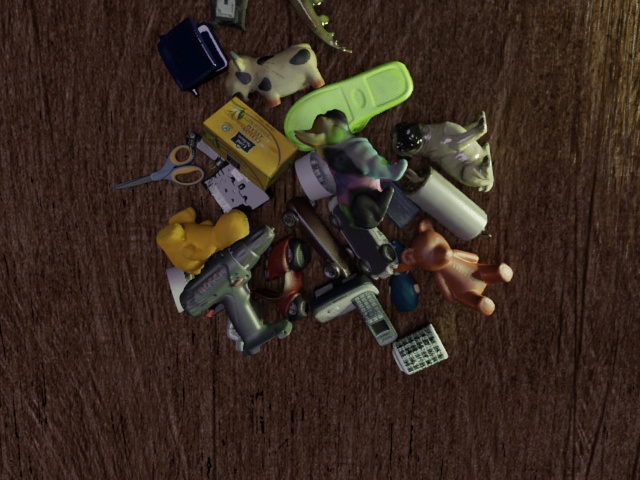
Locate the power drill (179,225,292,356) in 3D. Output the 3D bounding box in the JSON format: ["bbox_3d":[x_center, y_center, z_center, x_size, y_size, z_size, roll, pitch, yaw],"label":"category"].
[{"bbox_3d":[-0.139,0.109,1.047,0.232,0.086,0.207,-33,109,3],"label":"power drill"}]

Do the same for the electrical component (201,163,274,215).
[{"bbox_3d":[-0.162,-0.112,1.130,0.134,0.058,0.114,-31,100,7],"label":"electrical component"}]

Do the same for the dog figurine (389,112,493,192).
[{"bbox_3d":[0.247,-0.167,1.092,0.191,0.121,0.172,-9,98,19],"label":"dog figurine"}]

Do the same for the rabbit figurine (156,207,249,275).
[{"bbox_3d":[-0.218,0.004,1.089,0.173,0.122,0.162,-22,104,12],"label":"rabbit figurine"}]

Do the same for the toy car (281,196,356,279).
[{"bbox_3d":[-0.002,-0.003,1.126,0.053,0.089,0.202,-32,99,39],"label":"toy car"}]

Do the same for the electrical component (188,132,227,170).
[{"bbox_3d":[-0.225,-0.195,1.123,0.102,0.045,0.078,42,101,-5],"label":"electrical component"}]

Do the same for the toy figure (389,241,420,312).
[{"bbox_3d":[0.174,0.076,1.150,0.064,0.058,0.154,-9,95,-2],"label":"toy figure"}]

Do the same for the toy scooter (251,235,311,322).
[{"bbox_3d":[-0.089,0.082,1.153,0.135,0.075,0.183,-2,86,32],"label":"toy scooter"}]

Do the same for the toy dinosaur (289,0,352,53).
[{"bbox_3d":[-0.083,-0.555,0.998,0.199,0.105,0.470,-24,101,-13],"label":"toy dinosaur"}]

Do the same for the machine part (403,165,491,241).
[{"bbox_3d":[0.255,-0.073,1.089,0.243,0.079,0.079,34,101,-21],"label":"machine part"}]

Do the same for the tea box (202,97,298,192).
[{"bbox_3d":[-0.140,-0.190,1.066,0.170,0.068,0.098,39,63,4],"label":"tea box"}]

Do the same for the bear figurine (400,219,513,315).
[{"bbox_3d":[0.272,0.050,1.093,0.195,0.132,0.120,42,75,-24],"label":"bear figurine"}]

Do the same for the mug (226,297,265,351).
[{"bbox_3d":[-0.170,0.188,1.161,0.081,0.107,0.109,14,99,1],"label":"mug"}]

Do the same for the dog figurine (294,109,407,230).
[{"bbox_3d":[0.041,-0.138,1.027,0.219,0.108,0.191,24,96,-1],"label":"dog figurine"}]

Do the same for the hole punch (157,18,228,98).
[{"bbox_3d":[-0.259,-0.368,1.073,0.116,0.092,0.142,-28,102,11],"label":"hole punch"}]

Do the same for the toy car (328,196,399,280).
[{"bbox_3d":[0.090,-0.010,1.122,0.073,0.056,0.201,-35,87,32],"label":"toy car"}]

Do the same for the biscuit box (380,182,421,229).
[{"bbox_3d":[0.119,-0.113,1.115,0.063,0.059,0.202,-43,95,7],"label":"biscuit box"}]

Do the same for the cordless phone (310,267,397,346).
[{"bbox_3d":[0.075,0.167,1.163,0.147,0.089,0.184,-28,109,7],"label":"cordless phone"}]

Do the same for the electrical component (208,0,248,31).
[{"bbox_3d":[-0.182,-0.482,1.066,0.075,0.048,0.119,3,100,2],"label":"electrical component"}]

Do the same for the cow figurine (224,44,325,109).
[{"bbox_3d":[-0.100,-0.333,1.073,0.195,0.085,0.127,-19,105,8],"label":"cow figurine"}]
